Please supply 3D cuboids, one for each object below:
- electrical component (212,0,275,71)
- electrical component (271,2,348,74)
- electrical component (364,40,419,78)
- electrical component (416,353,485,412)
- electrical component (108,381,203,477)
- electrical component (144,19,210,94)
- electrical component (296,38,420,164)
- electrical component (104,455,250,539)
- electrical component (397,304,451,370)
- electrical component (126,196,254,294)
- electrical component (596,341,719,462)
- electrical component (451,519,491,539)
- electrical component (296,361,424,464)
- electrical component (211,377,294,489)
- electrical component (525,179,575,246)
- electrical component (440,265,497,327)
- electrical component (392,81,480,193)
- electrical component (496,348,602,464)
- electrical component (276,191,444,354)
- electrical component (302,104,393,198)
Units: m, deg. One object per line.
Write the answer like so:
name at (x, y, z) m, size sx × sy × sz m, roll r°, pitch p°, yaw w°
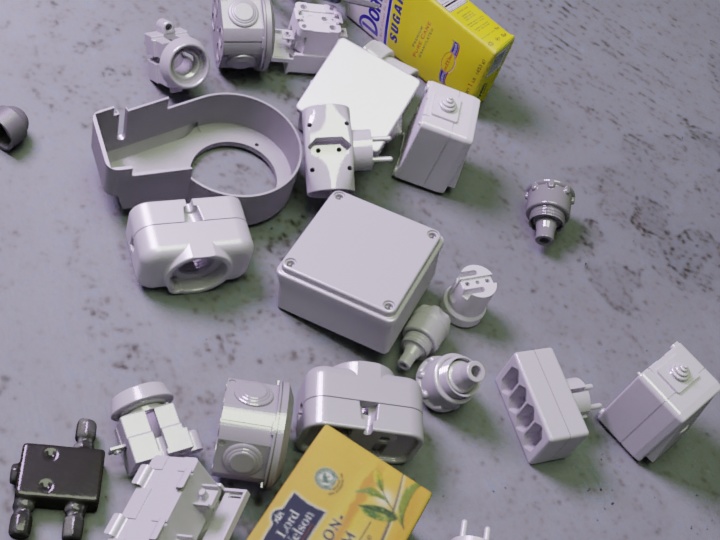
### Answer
electrical component at (-0.113, -0.232, 1.035) m, size 0.051 × 0.080 × 0.080 m, roll -3°, pitch 57°, yaw -16°
electrical component at (-0.049, -0.229, 1.065) m, size 0.081 × 0.063 × 0.042 m, roll 0°, pitch 55°, yaw -19°
electrical component at (0.025, -0.198, 1.080) m, size 0.055 × 0.045 × 0.045 m, roll 40°, pitch 53°, yaw 11°
electrical component at (0.079, 0.089, 0.881) m, size 0.048 × 0.062 × 0.048 m, roll 9°, pitch 70°, yaw -26°
electrical component at (-0.156, 0.116, 0.794) m, size 0.066 × 0.048 × 0.055 m, roll -13°, pitch 69°, yaw -27°
electrical component at (-0.169, -0.194, 0.995) m, size 0.048 × 0.066 × 0.055 m, roll -17°, pitch 30°, yaw -29°
electrical component at (-0.004, -0.157, 1.024) m, size 0.100 × 0.048 × 0.099 m, roll 30°, pitch 72°, yaw 3°
electrical component at (-0.137, 0.191, 0.728) m, size 0.079 × 0.063 × 0.121 m, roll -2°, pitch 44°, yaw 30°
electrical component at (0.051, 0.059, 0.914) m, size 0.035 × 0.035 × 0.061 m, roll 33°, pitch 55°, yaw 5°
electrical component at (-0.140, -0.020, 0.890) m, size 0.095 × 0.053 × 0.059 m, roll -6°, pitch 59°, yaw -23°
electrical component at (0.258, 0.111, 0.909) m, size 0.062 × 0.096 × 0.061 m, roll -30°, pitch 70°, yaw -33°
electrical component at (0.082, 0.224, 0.801) m, size 0.077 × 0.044 × 0.079 m, roll 18°, pitch 52°, yaw -6°
electrical component at (0.000, 0.111, 0.846) m, size 0.095 × 0.053 × 0.059 m, roll 9°, pitch 54°, yaw -13°
electrical component at (-0.079, 0.119, 0.797) m, size 0.051 × 0.080 × 0.080 m, roll 10°, pitch 53°, yaw -6°
electrical component at (0.180, -0.053, 1.034) m, size 0.048 × 0.048 × 0.062 m, roll 17°, pitch 59°, yaw -7°
electrical component at (0.097, 0.022, 0.948) m, size 0.040 × 0.046 × 0.040 m, roll 9°, pitch 53°, yaw -12°
electrical component at (0.078, -0.128, 1.016) m, size 0.061 × 0.096 × 0.061 m, roll 19°, pitch 52°, yaw -7°
electrical component at (0.169, 0.112, 0.909) m, size 0.076 × 0.047 × 0.083 m, roll -6°, pitch 58°, yaw -22°
electrical component at (0.000, 0.000, 0.913) m, size 0.109 × 0.056 × 0.108 m, roll 23°, pitch 51°, yaw 13°
electrical component at (-0.010, -0.107, 0.963) m, size 0.079 × 0.043 × 0.077 m, roll -3°, pitch 84°, yaw -5°
